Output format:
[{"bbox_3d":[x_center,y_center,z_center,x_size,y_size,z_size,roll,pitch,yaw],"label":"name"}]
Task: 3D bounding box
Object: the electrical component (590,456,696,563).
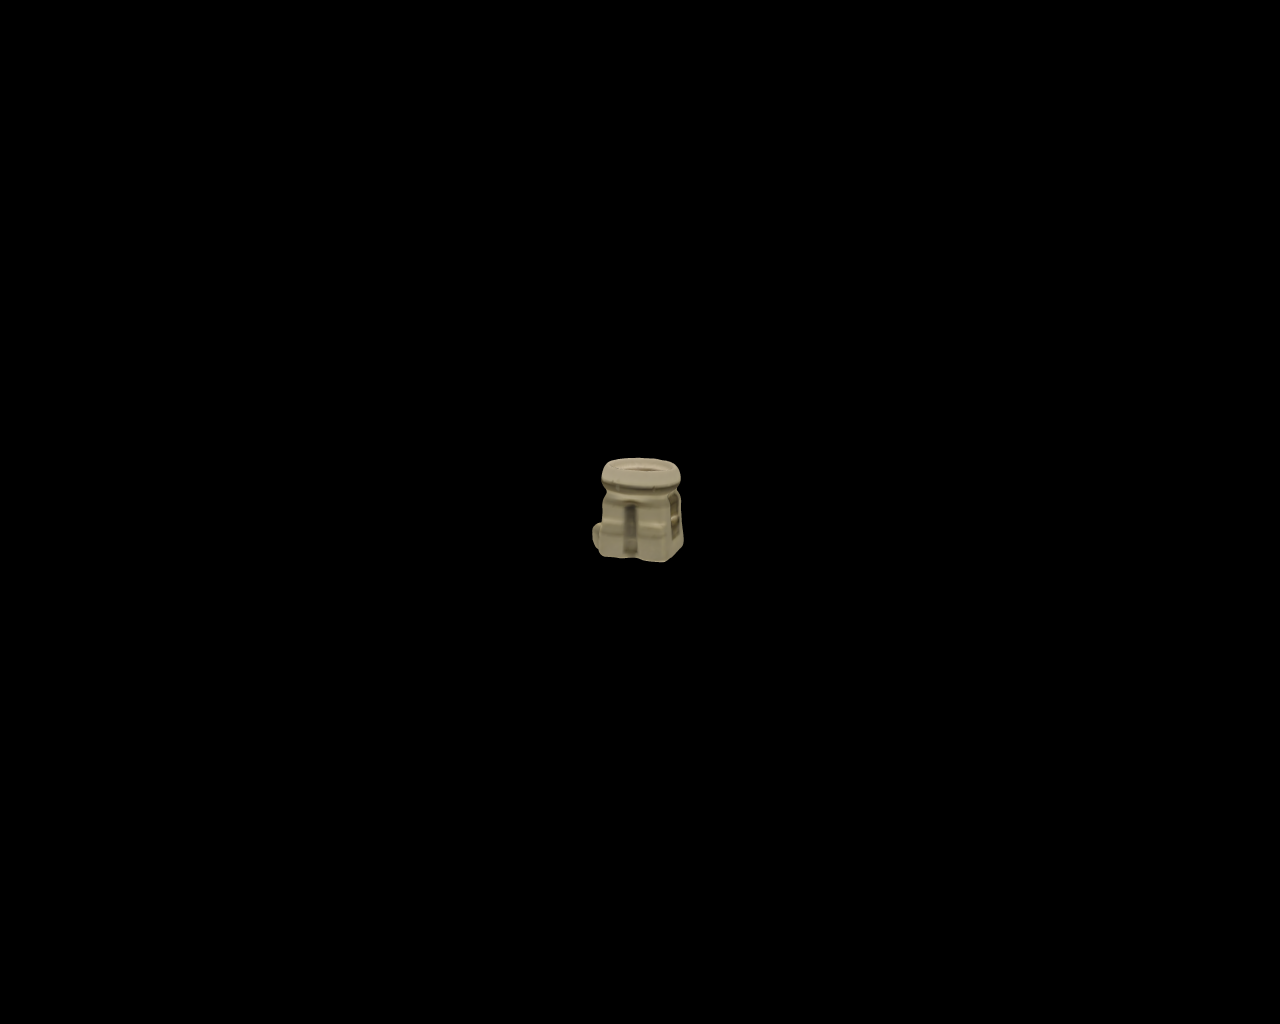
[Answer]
[{"bbox_3d":[0.001,-0.003,0.650,0.066,0.055,0.048,5,16,18],"label":"electrical component"}]
